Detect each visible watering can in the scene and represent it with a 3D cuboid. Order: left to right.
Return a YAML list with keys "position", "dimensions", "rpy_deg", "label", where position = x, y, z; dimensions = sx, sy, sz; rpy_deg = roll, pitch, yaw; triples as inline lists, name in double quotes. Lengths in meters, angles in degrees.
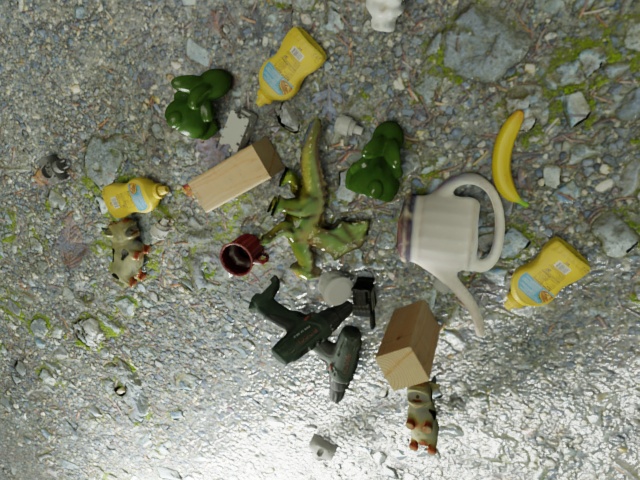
- position: [0.275, 0.026, 1.111]
  dimensions: [0.224, 0.104, 0.347]
  rpy_deg: [6, 93, 16]
  label: "watering can"

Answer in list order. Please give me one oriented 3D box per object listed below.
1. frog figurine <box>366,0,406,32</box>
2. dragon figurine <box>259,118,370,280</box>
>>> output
- position: [0.115, -0.489, 0.990]
  dimensions: [0.140, 0.123, 0.156]
  rpy_deg: [51, 134, 33]
  label: "frog figurine"
- position: [0.004, -0.061, 1.217]
  dimensions: [0.242, 0.125, 0.402]
  rpy_deg: [24, 119, -9]
  label: "dragon figurine"
